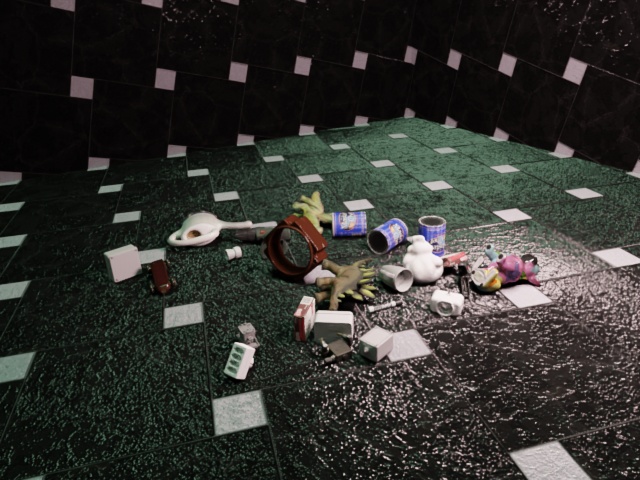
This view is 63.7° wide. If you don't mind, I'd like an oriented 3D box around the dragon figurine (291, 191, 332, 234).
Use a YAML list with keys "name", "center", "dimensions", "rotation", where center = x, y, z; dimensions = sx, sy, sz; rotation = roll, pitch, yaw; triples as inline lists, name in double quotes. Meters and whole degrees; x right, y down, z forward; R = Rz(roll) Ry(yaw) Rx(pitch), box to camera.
- name: "dragon figurine"
  center: [0.007, -0.117, 2.334]
  dimensions: [0.244, 0.119, 0.418]
  rotation: [23, 33, 13]

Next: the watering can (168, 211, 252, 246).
- name: "watering can"
  center: [-0.462, -0.051, 2.166]
  dimensions: [0.348, 0.102, 0.228]
  rotation: [-15, 25, -8]

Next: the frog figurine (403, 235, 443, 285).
- name: "frog figurine"
  center: [0.358, 0.069, 1.785]
  dimensions: [0.137, 0.156, 0.125]
  rotation: [9, 27, 24]
